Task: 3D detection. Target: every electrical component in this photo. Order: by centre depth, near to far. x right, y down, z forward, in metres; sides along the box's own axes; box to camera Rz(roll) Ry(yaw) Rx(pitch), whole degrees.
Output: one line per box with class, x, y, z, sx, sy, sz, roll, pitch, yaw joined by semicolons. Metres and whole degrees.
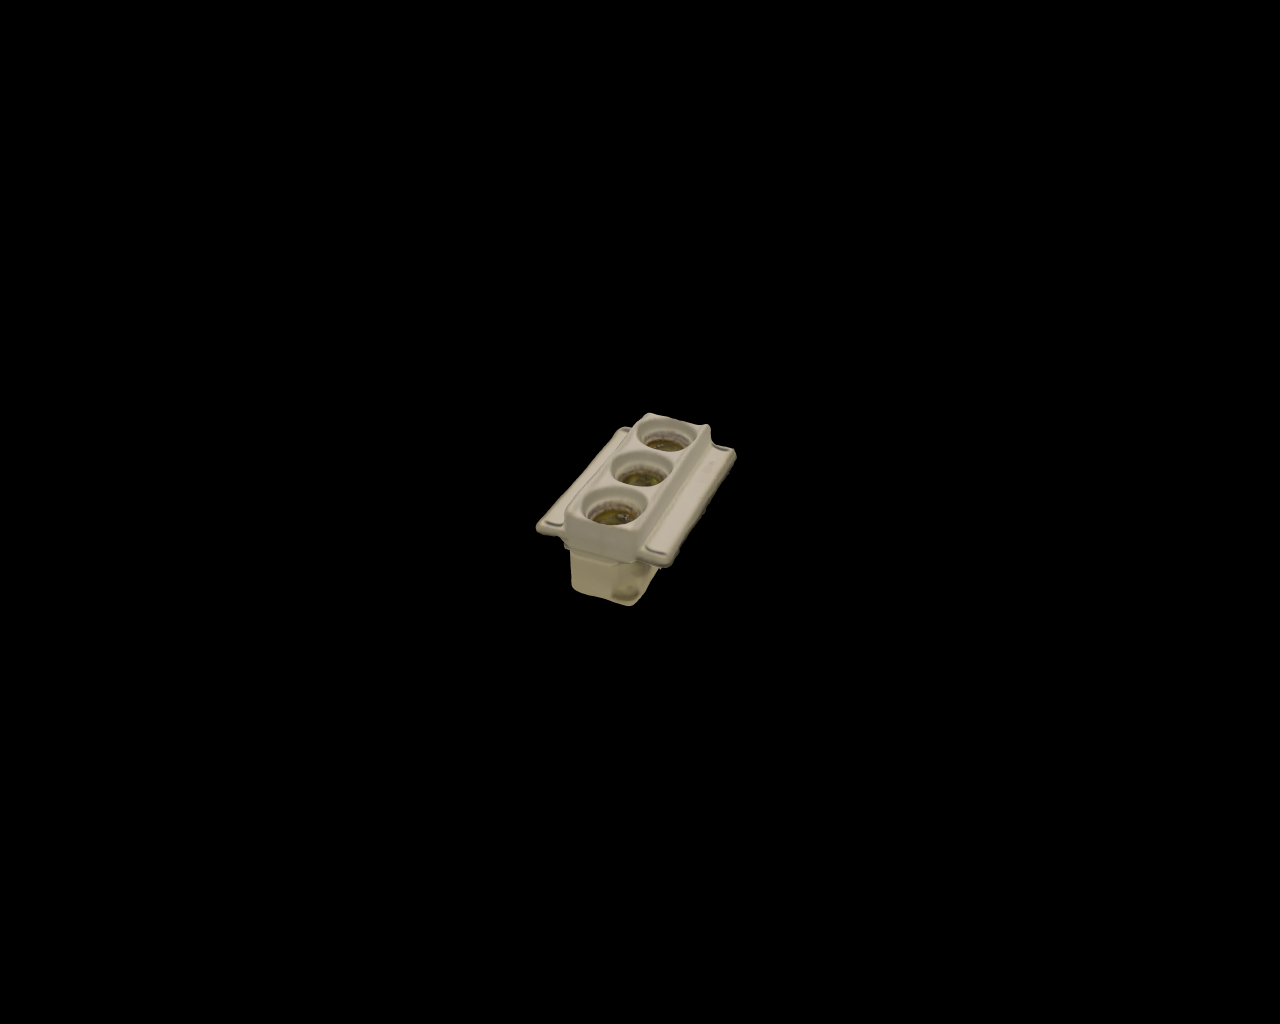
electrical component;0.001;-0.003;0.650;0.079;0.063;0.121;13;38;18
